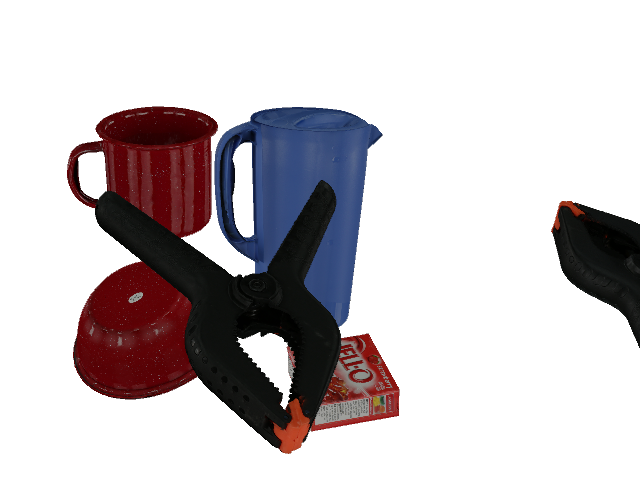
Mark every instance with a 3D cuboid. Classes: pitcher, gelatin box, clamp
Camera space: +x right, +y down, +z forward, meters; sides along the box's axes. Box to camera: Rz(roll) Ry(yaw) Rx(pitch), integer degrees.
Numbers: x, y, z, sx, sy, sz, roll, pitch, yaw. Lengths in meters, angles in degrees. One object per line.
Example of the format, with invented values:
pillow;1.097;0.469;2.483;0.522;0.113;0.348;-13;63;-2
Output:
pitcher;-0.026;-0.024;1.192;0.149;0.243;0.144;10;19;22
gelatin box;0.017;0.112;0.865;0.073;0.030;0.089;-8;28;-11
clamp;-0.053;0.036;0.659;0.164;0.210;0.036;0;-44;-14
clamp;0.231;0.029;0.727;0.120;0.039;0.172;-7;44;-28

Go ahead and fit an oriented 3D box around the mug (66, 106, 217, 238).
mug;-0.138;-0.051;0.834;0.117;0.081;0.093;-4;26;-12

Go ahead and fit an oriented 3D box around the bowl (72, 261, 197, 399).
bowl;-0.165;0.070;1.003;0.162;0.055;0.162;-10;42;9
